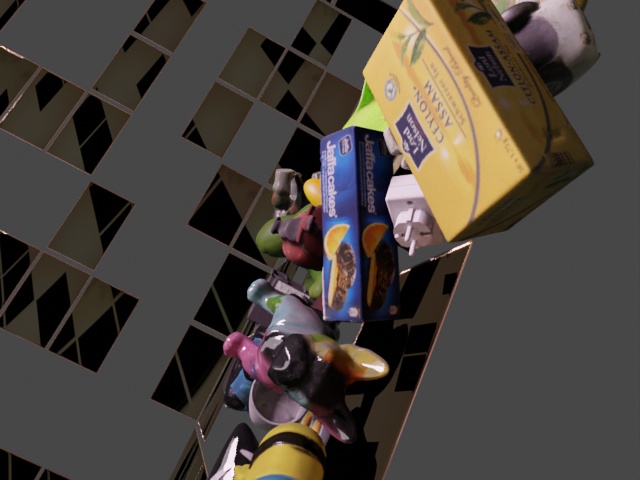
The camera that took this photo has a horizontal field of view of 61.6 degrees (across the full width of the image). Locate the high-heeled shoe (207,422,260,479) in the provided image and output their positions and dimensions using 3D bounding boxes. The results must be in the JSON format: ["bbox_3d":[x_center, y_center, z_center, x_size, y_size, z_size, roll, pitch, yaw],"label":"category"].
[{"bbox_3d":[-0.087,0.286,0.507,0.145,0.086,0.249,91,174,-57],"label":"high-heeled shoe"}]

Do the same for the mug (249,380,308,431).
[{"bbox_3d":[-0.060,0.221,0.758,0.107,0.081,0.109,113,175,-54],"label":"mug"}]

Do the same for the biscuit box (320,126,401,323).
[{"bbox_3d":[0.041,-0.015,0.570,0.059,0.063,0.202,-9,82,50],"label":"biscuit box"}]

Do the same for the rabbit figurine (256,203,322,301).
[{"bbox_3d":[-0.015,0.010,0.876,0.159,0.170,0.121,-62,7,10],"label":"rabbit figurine"}]

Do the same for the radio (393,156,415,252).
[{"bbox_3d":[0.133,-0.104,0.614,0.229,0.073,0.131,-59,6,32],"label":"radio"}]

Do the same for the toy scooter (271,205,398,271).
[{"bbox_3d":[-0.001,-0.002,0.682,0.184,0.135,0.075,9,76,47],"label":"toy scooter"}]

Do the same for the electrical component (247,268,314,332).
[{"bbox_3d":[-0.078,0.140,1.074,0.134,0.115,0.058,-60,5,7],"label":"electrical component"}]

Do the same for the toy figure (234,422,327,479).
[{"bbox_3d":[-0.034,0.239,0.487,0.089,0.082,0.180,-42,2,8],"label":"toy figure"}]

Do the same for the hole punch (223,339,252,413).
[{"bbox_3d":[-0.098,0.252,0.980,0.116,0.092,0.142,0,54,49],"label":"hole punch"}]

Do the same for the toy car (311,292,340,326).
[{"bbox_3d":[0.013,0.104,0.785,0.202,0.053,0.089,-59,27,32],"label":"toy car"}]

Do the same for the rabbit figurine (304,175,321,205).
[{"bbox_3d":[0.065,-0.065,0.769,0.122,0.162,0.173,-20,60,64],"label":"rabbit figurine"}]

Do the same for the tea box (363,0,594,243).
[{"bbox_3d":[0.107,-0.096,0.400,0.170,0.068,0.098,66,149,21],"label":"tea box"}]

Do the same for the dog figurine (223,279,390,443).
[{"bbox_3d":[-0.003,0.139,0.603,0.219,0.191,0.108,24,82,49],"label":"dog figurine"}]

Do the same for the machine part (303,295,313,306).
[{"bbox_3d":[-0.025,0.148,0.974,0.139,0.039,0.084,-98,31,-76],"label":"machine part"}]

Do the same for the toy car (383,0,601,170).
[{"bbox_3d":[0.138,-0.131,0.477,0.056,0.073,0.202,-7,-17,-46],"label":"toy car"}]

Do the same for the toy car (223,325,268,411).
[{"bbox_3d":[-0.084,0.213,0.861,0.161,0.103,0.109,-53,17,41],"label":"toy car"}]

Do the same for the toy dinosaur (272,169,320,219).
[{"bbox_3d":[-0.034,-0.041,1.052,0.405,0.131,0.192,-32,-57,-78],"label":"toy dinosaur"}]
